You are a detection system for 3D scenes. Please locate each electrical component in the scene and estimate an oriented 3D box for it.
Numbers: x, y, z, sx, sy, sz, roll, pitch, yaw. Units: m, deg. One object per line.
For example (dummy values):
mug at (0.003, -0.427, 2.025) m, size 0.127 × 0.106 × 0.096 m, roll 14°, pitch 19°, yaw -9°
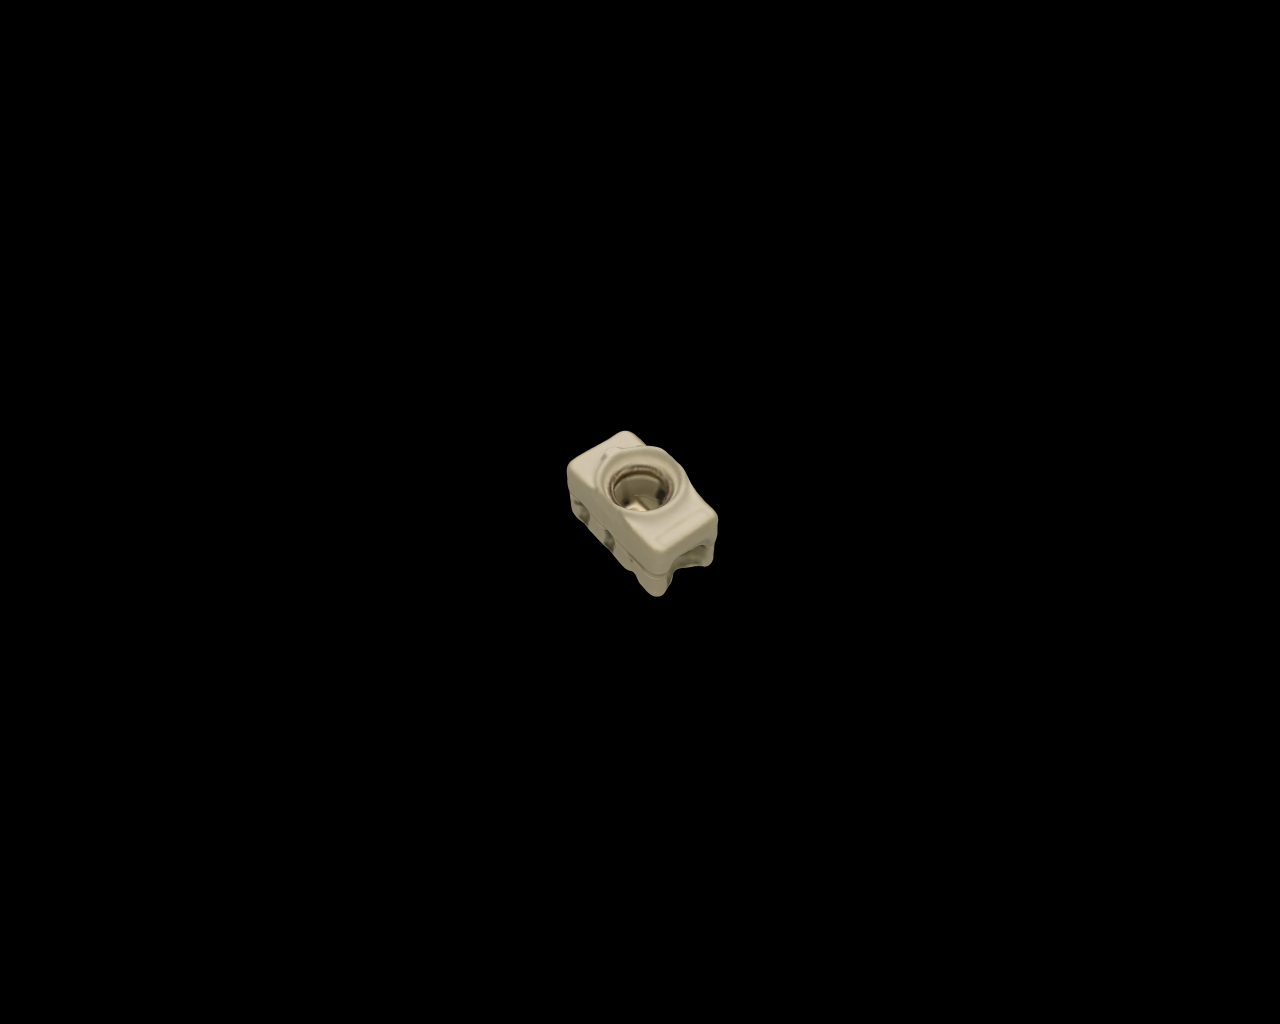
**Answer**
electrical component at (0.001, -0.003, 0.650) m, size 0.050 × 0.089 × 0.055 m, roll -32°, pitch -32°, yaw -22°
